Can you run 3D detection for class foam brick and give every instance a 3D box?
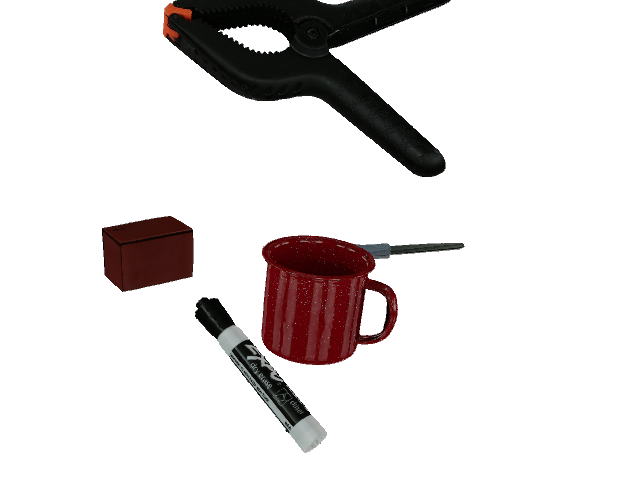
[{"bbox_3d":[-0.171,0.012,1.060,0.078,0.051,0.053,-12,23,-29],"label":"foam brick"}]

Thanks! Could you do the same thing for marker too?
[{"bbox_3d":[-0.040,0.082,0.677,0.020,0.121,0.020,-36,-21,-16],"label":"marker"}]

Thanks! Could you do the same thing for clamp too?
[{"bbox_3d":[-0.003,-0.123,0.730,0.210,0.164,0.036,4,-27,-8],"label":"clamp"}]

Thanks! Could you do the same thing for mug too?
[{"bbox_3d":[0.006,0.052,0.877,0.117,0.081,0.093,11,21,12],"label":"mug"}]

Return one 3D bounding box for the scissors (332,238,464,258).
[{"bbox_3d":[0.059,0.019,1.178,0.202,0.016,0.096,2,24,5],"label":"scissors"}]
